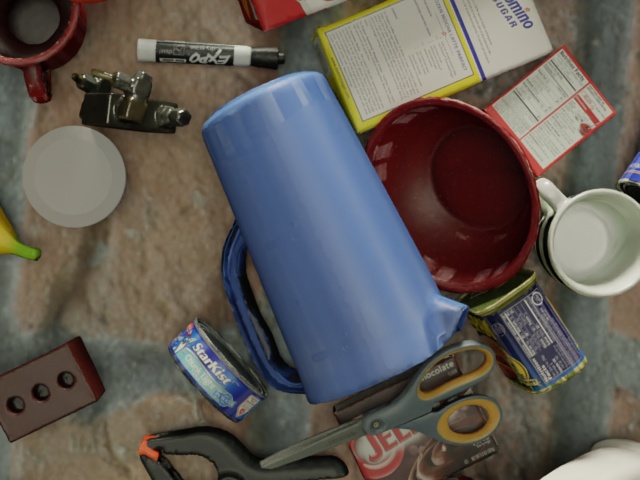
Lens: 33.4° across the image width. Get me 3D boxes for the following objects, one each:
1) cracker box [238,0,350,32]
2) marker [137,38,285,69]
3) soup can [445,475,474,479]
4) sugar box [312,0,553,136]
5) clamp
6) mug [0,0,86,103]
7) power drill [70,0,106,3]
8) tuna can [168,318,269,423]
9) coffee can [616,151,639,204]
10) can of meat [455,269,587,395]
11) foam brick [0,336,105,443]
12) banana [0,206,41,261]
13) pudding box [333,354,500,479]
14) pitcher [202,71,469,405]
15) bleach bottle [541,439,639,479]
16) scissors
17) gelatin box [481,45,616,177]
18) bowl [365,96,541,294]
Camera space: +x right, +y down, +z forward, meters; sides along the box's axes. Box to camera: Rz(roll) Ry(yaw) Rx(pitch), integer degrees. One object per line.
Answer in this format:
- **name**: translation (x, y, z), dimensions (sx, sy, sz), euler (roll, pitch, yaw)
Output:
- **cracker box**: translation (0.020, -0.277, 0.828), dimensions (0.213, 0.072, 0.164), euler (-22, 111, -10)
- **marker**: translation (-0.089, -0.153, 0.879), dimensions (0.121, 0.020, 0.020), euler (3, 91, -4)
- **soup can**: translation (0.118, 0.234, 0.858), dimensions (0.068, 0.102, 0.068), euler (0, 91, -4)
- **sugar box**: translation (0.091, -0.161, 0.878), dimensions (0.176, 0.048, 0.093), euler (-23, 93, -6)
- **clamp**: translation (-0.073, 0.215, 0.878), dimensions (0.171, 0.039, 0.120), euler (18, 84, 0)
- **mug**: translation (-0.227, -0.165, 0.839), dimensions (0.093, 0.081, 0.117), euler (-12, 92, -3)
- **power drill**: translation (-0.158, -0.283, 0.786), dimensions (0.184, 0.057, 0.187), euler (51, 55, -34)
- **tuna can**: translation (-0.081, 0.104, 0.852), dimensions (0.034, 0.086, 0.086), euler (-43, 93, 0)
- **coffee can**: translation (0.322, -0.075, 0.864), dimensions (0.103, 0.103, 0.140), euler (35, 89, -4)
- **can of meat**: translation (0.161, 0.072, 0.859), dimensions (0.057, 0.102, 0.084), euler (-34, 95, -4)
- **foam brick**: translation (-0.221, 0.120, 0.860), dimensions (0.078, 0.051, 0.053), euler (-27, 92, -3)
- **banana**: translation (-0.279, -0.070, 0.856), dimensions (0.070, 0.037, 0.198), euler (-17, 94, 11)
- **pudding box**: translation (0.078, 0.156, 0.885), dimensions (0.113, 0.039, 0.090), euler (-26, 92, -3)
- **pitcher**: translation (-0.006, 0.001, 0.842), dimensions (0.149, 0.145, 0.243), euler (-25, 89, -15)
- **bleach bottle**: translation (0.184, 0.213, 0.797), dimensions (0.068, 0.250, 0.102), euler (6, 91, 37)
- **scissors**: translation (0.060, 0.154, 0.847), dimensions (0.202, 0.016, 0.096), euler (-35, 110, 2)
- **gelatin box**: translation (0.190, -0.106, 0.892), dimensions (0.089, 0.030, 0.073), euler (-39, 92, -2)
- **bowl**: translation (0.112, -0.041, 0.852), dimensions (0.055, 0.162, 0.162), euler (-30, 94, -47)
